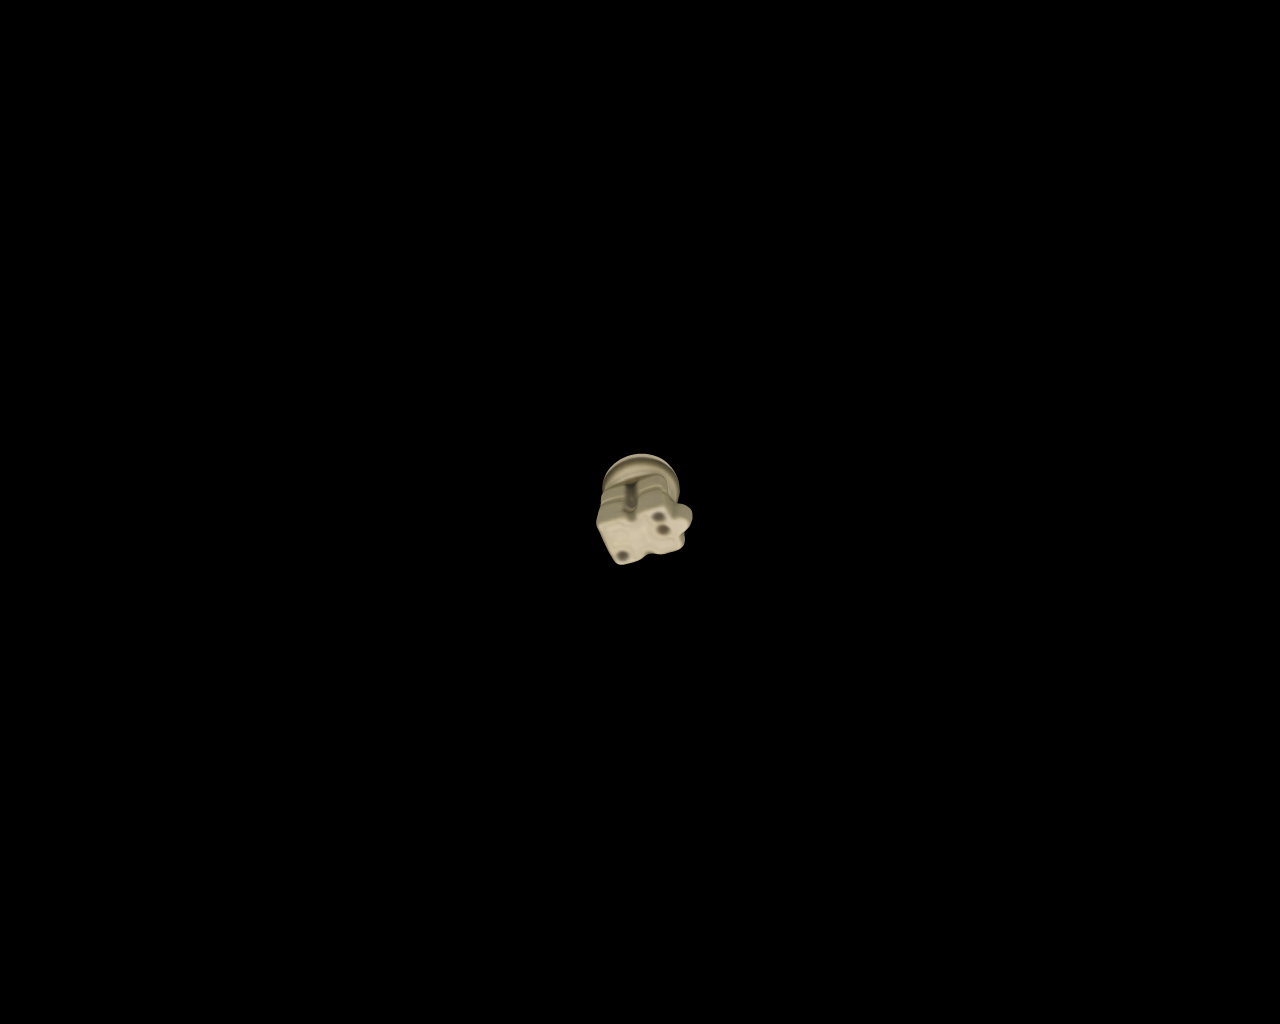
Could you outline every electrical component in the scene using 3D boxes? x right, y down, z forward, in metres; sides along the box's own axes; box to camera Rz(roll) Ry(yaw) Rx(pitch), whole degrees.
[{"bbox_3d":[0.001,-0.003,0.650,0.066,0.048,0.055,-15,36,11],"label":"electrical component"}]
